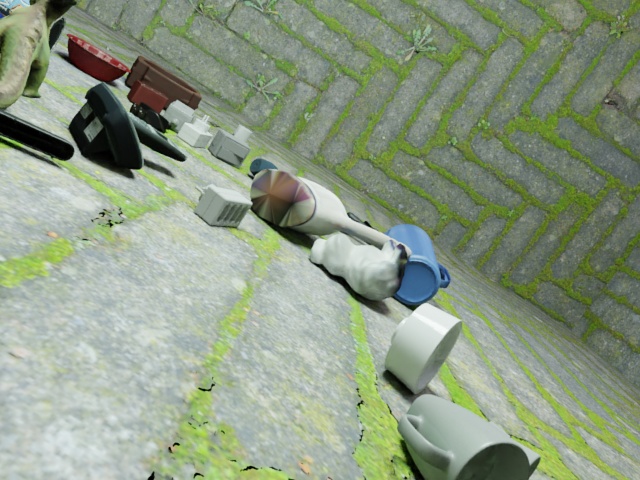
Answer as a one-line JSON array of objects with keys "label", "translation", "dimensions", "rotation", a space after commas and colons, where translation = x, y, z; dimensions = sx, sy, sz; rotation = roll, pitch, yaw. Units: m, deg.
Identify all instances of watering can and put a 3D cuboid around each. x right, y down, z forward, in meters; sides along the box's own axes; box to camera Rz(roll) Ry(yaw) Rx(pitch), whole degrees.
[{"label": "watering can", "translation": [0.003, -0.051, 1.023], "dimensions": [0.350, 0.104, 0.223], "rotation": [26, 5, 30]}]

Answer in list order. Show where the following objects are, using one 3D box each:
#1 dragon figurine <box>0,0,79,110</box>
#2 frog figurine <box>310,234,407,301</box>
[{"label": "dragon figurine", "translation": [-0.412, -0.331, 0.764], "dimensions": [0.121, 0.242, 0.417], "rotation": [32, 7, -41]}, {"label": "frog figurine", "translation": [0.064, 0.049, 0.916], "dimensions": [0.159, 0.120, 0.140], "rotation": [-4, 26, -5]}]
